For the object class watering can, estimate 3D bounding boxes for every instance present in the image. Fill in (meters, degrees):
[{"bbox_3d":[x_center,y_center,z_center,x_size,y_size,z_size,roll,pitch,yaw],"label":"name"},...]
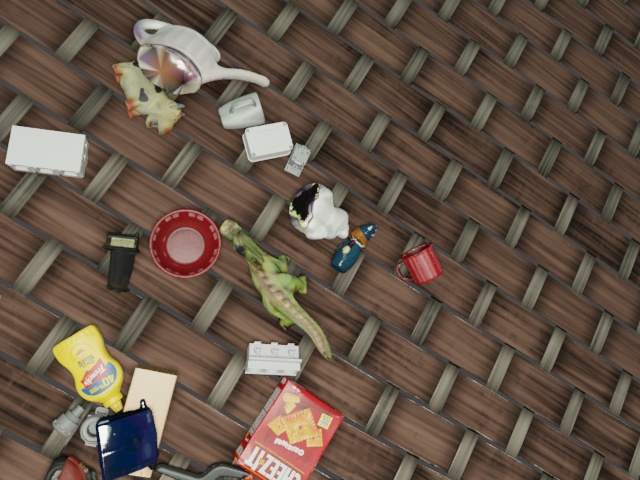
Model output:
[{"bbox_3d":[-0.295,-0.429,1.252,0.346,0.102,0.230,25,40,-12],"label":"watering can"}]

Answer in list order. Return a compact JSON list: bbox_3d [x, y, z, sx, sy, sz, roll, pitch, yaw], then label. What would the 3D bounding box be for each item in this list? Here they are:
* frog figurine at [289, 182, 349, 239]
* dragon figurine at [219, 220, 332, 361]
[{"bbox_3d":[0.004,-0.066,1.306,0.158,0.122,0.139,26,62,-47],"label":"frog figurine"},{"bbox_3d":[-0.121,0.080,1.133,0.122,0.417,0.238,-44,134,-1],"label":"dragon figurine"}]
